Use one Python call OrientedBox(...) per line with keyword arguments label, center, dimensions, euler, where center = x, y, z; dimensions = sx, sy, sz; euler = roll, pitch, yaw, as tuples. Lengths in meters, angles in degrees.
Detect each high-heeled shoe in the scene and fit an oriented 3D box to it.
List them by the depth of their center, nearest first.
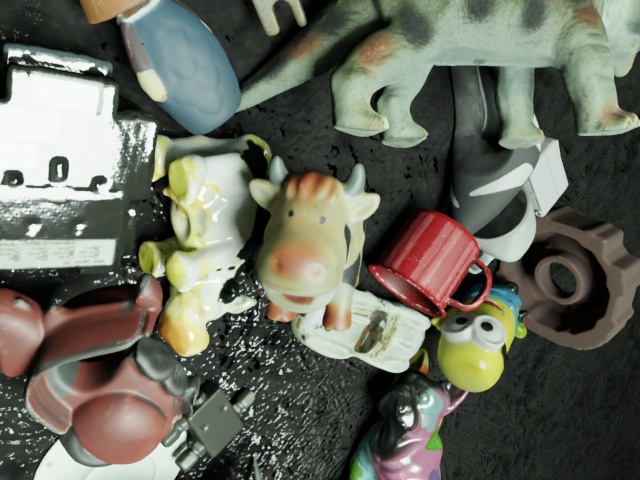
OrientedBox(label="high-heeled shoe", center=(0.149, -0.124, 0.526), dimensions=(0.145, 0.086, 0.248), euler=(12, 98, -38))

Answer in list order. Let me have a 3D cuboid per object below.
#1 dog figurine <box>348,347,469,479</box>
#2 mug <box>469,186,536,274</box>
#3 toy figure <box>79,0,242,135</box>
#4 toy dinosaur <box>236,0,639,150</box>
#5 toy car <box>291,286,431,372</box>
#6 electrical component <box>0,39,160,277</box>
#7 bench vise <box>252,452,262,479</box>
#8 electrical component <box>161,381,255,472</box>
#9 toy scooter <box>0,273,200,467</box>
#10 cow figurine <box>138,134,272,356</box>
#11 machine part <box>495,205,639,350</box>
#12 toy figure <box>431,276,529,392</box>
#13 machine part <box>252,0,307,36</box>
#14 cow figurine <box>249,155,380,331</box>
OrientedBox(label="dog figurine", center=(0.121, 0.251, 0.667), dimensions=(0.191, 0.109, 0.219), euler=(26, 91, -42))
OrientedBox(label="mug", center=(0.207, -0.006, 0.628), dimensions=(0.107, 0.081, 0.109), euler=(35, 84, -51))
OrientedBox(label="toy figure", center=(-0.106, -0.136, 0.329), dimensions=(0.058, 0.064, 0.154), euler=(-21, 128, 17))
OrientedBox(label="toy dinosaur", center=(0.111, -0.169, 0.410), dimensions=(0.405, 0.131, 0.192), euler=(0, 90, -12))
OrientedBox(label="toy car", center=(0.051, 0.092, 0.566), dimensions=(0.201, 0.056, 0.073), euler=(25, 94, -43))
OrientedBox(label="electrical component", center=(-0.164, -0.047, 0.326), dimensions=(0.115, 0.058, 0.134), euler=(0, 110, -41))
OrientedBox(label="bench vise", center=(-0.141, 0.296, 0.467), dimensions=(0.241, 0.129, 0.223), euler=(-32, 160, 13))
OrientedBox(label="electrical component", center=(-0.101, 0.163, 0.496), dimensions=(0.094, 0.021, 0.063), euler=(-40, 126, -31))
OrientedBox(label="toy scooter", center=(-0.144, 0.084, 0.371), dimensions=(0.135, 0.075, 0.183), euler=(-26, 126, 8))
OrientedBox(label="cow figurine", center=(-0.083, 0.004, 0.412), dimensions=(0.098, 0.068, 0.167), euler=(-18, 123, -44))
OrientedBox(label="machine part", center=(0.306, 0.046, 0.673), dimensions=(0.056, 0.180, 0.179), euler=(-19, 122, -33))
OrientedBox(label="toy figure", center=(0.196, 0.106, 0.635), dimensions=(0.180, 0.082, 0.089), euler=(-32, 104, -58))
OrientedBox(label="machine part", center=(-0.059, -0.235, 0.304), dimensions=(0.079, 0.079, 0.242), euler=(-38, 129, -18))
OrientedBox(label="cow figurine", center=(-0.001, -0.001, 0.405), dimensions=(0.086, 0.195, 0.127), euler=(6, 103, 6))
